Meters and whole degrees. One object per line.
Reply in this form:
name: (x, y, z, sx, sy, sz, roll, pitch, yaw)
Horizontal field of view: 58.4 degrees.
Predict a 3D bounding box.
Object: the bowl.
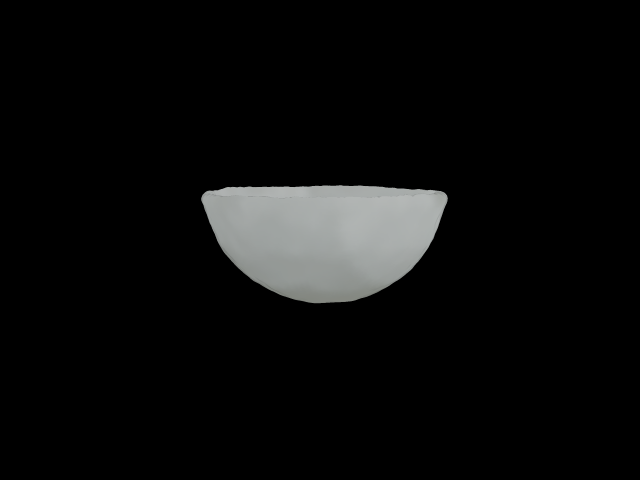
bowl: (0.004, 0.001, 0.400, 0.167, 0.075, 0.167, 0, 7, 0)
